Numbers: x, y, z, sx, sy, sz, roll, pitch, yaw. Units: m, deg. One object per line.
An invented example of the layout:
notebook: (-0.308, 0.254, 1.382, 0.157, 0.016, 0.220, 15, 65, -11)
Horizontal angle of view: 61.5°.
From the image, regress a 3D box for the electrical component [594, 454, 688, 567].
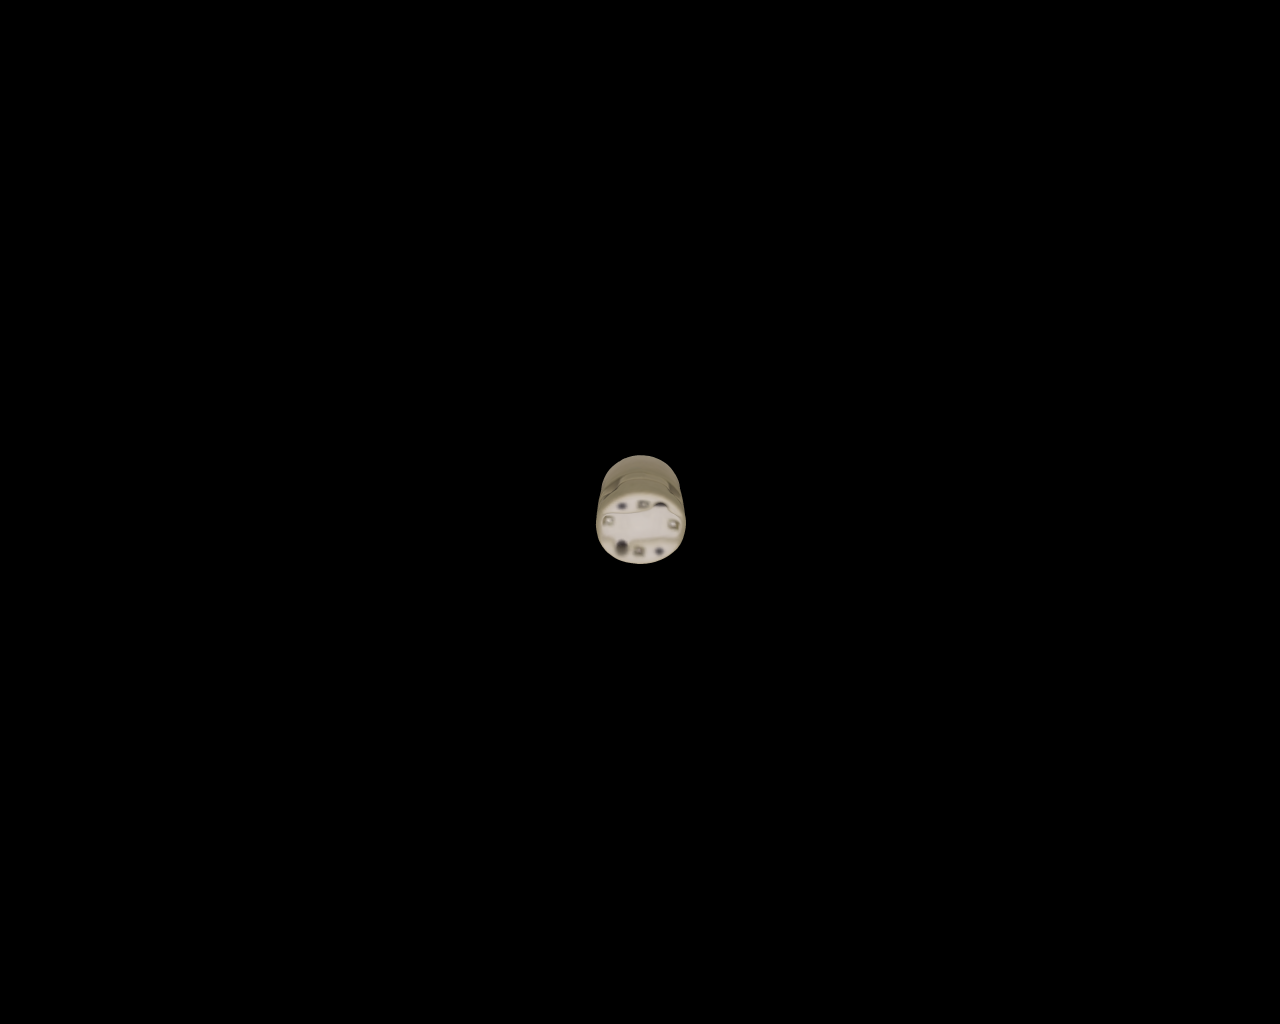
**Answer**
electrical component: (0.001, -0.003, 0.650, 0.055, 0.055, 0.047, 0, 34, 0)
